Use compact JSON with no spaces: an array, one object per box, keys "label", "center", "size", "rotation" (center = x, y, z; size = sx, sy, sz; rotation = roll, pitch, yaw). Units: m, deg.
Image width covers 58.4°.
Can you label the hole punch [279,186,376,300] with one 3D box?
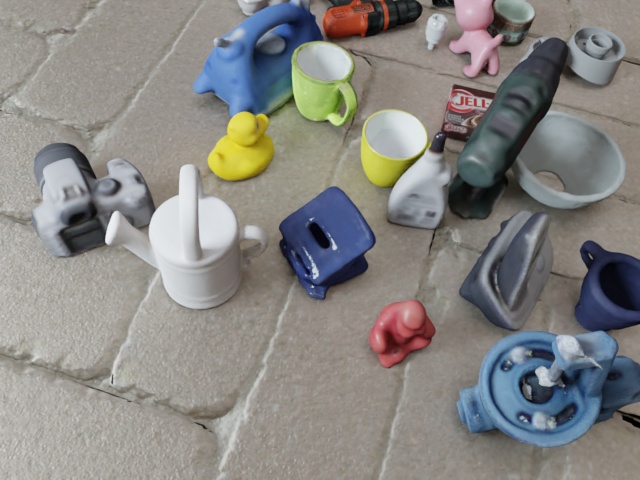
[{"label":"hole punch","center":[0.007,0.003,0.727],"size":[0.101,0.091,0.108],"rotation":[-25,63,-19]}]

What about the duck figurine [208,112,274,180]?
[{"label":"duck figurine","center":[-0.112,-0.140,0.808],"size":[0.105,0.086,0.077],"rotation":[-35,67,-24]}]

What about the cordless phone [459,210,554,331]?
[{"label":"cordless phone","center":[0.251,0.011,0.689],"size":[0.094,0.185,0.148],"rotation":[29,60,13]}]

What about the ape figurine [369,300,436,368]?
[{"label":"ape figurine","center":[0.100,0.101,0.673],"size":[0.078,0.092,0.076],"rotation":[7,57,-1]}]

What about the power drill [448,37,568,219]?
[{"label":"power drill","center":[0.241,-0.133,0.766],"size":[0.075,0.208,0.230],"rotation":[30,60,13]}]

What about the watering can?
[{"label":"watering can","center":[-0.150,-0.004,0.654],"size":[0.173,0.194,0.100],"rotation":[-20,61,-17]}]

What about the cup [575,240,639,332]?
[{"label":"cup","center":[0.354,0.066,0.719],"size":[0.092,0.095,0.117],"rotation":[-21,62,-17]}]

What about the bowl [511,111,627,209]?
[{"label":"bowl","center":[0.349,-0.105,0.838],"size":[0.167,0.075,0.167],"rotation":[3,58,-4]}]

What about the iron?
[{"label":"iron","center":[-0.074,-0.303,0.882],"size":[0.118,0.141,0.259],"rotation":[36,61,17]}]

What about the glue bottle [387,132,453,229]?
[{"label":"glue bottle","center":[0.137,-0.078,0.742],"size":[0.078,0.173,0.037],"rotation":[10,57,1]}]

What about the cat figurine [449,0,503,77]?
[{"label":"cat figurine","center":[0.268,-0.359,0.965],"size":[0.067,0.118,0.127],"rotation":[-15,60,-14]}]

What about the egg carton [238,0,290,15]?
[{"label":"egg carton","center":[-0.087,-0.462,1.023],"size":[0.150,0.069,0.107],"rotation":[-18,61,-16]}]

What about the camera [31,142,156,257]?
[{"label":"camera","center":[-0.304,-0.071,0.737],"size":[0.143,0.101,0.136],"rotation":[-24,63,-19]}]

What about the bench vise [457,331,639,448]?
[{"label":"bench vise","center":[0.262,0.131,0.594],"size":[0.208,0.220,0.121],"rotation":[-21,62,-17]}]
